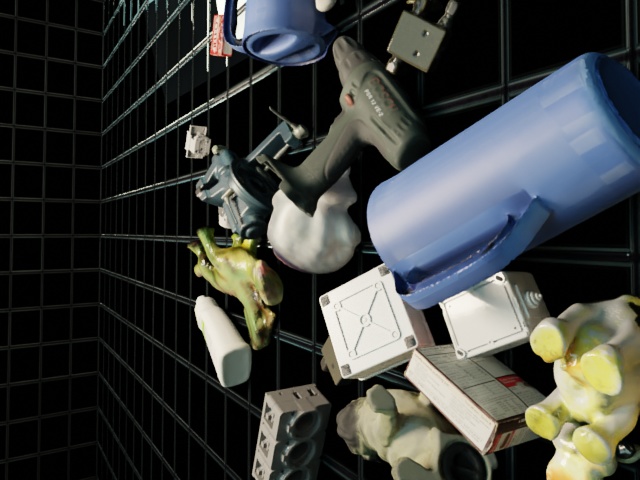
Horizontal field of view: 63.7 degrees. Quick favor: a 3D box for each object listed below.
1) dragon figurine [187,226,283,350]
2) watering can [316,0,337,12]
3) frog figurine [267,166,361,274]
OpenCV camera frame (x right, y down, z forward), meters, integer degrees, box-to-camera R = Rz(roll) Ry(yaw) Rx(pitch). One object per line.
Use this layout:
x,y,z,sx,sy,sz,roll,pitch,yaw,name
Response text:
-0.164,0.099,1.002,0.403,0.123,0.245,-43,62,59,dragon figurine
0.074,-0.460,0.627,0.343,0.104,0.227,-26,67,54,watering can
0.002,-0.036,0.723,0.138,0.124,0.157,38,117,13,frog figurine
